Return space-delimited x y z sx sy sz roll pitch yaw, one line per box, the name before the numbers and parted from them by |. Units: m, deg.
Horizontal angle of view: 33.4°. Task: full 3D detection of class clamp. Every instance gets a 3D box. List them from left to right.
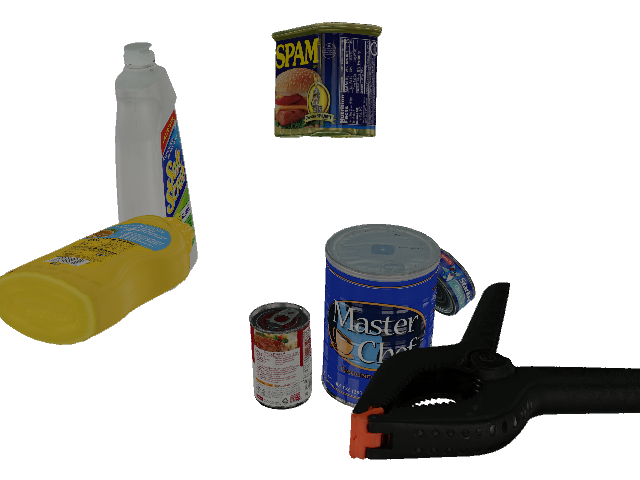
clamp | 0.097 0.081 0.649 0.209 0.036 0.165 -12 26 -28

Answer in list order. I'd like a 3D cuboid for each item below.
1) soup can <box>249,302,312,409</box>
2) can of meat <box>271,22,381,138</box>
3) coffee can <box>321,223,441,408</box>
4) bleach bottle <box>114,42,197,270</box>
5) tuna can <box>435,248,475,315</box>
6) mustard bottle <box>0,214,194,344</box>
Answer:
soup can | -0.044 0.130 1.202 0.068 0.102 0.068 -1 25 0
can of meat | 0.003 -0.123 0.842 0.057 0.084 0.102 -2 5 -31
coffee can | 0.053 0.069 0.974 0.103 0.140 0.103 1 26 -1
bleach bottle | -0.180 -0.078 1.115 0.068 0.251 0.102 4 26 15
tuna can | 0.144 0.049 1.288 0.033 0.086 0.086 -40 15 -19
mustard bottle | -0.161 0.021 0.854 0.096 0.058 0.191 5 20 27
